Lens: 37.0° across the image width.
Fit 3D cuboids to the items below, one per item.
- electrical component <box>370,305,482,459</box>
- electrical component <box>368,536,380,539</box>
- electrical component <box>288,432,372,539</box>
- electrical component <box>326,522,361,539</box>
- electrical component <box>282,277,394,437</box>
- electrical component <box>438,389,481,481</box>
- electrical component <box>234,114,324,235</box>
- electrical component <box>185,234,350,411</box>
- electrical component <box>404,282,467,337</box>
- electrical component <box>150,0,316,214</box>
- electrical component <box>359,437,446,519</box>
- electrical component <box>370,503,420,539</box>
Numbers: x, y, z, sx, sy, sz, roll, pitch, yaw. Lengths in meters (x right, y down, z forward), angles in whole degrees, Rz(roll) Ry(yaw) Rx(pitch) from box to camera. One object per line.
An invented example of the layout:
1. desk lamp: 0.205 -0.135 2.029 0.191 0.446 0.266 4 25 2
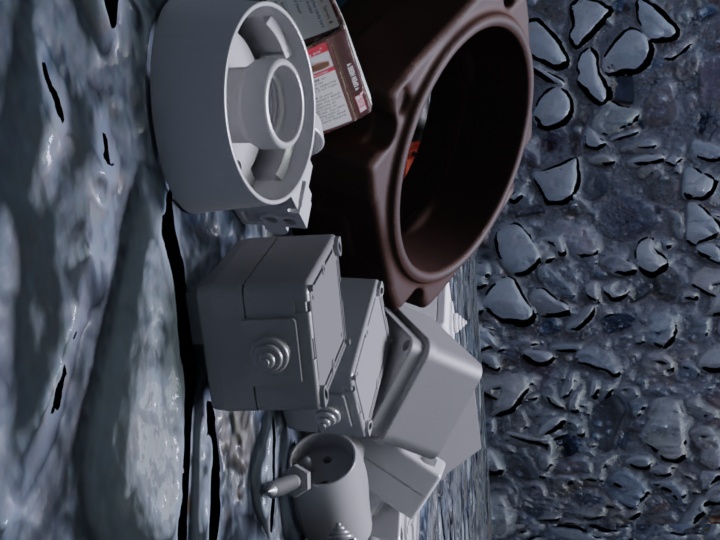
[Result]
1. electrical component: 0.026 0.071 0.752 0.078 0.057 0.113 -62 -156 8
2. electrical component: 0.011 0.229 0.733 0.059 0.054 0.095 43 7 -19
3. electrical component: -0.017 0.132 0.708 0.079 0.043 0.077 -83 167 -47
4. electrical component: -0.017 0.205 0.657 0.061 0.061 0.096 60 21 -71
5. electrical component: -0.021 0.057 0.667 0.061 0.061 0.096 78 21 -45
6. electrical component: 0.043 0.101 0.887 0.109 0.056 0.108 41 -25 38
7. electrical component: -0.046 -0.058 0.573 0.066 0.048 0.055 67 30 -66
8. electrical component: -0.044 0.026 0.510 0.096 0.061 0.061 -66 153 -70
9. electrical component: 0.046 0.042 0.955 0.061 0.096 0.061 78 13 -45
10. electrical component: -0.062 -0.075 0.490 0.099 0.064 0.099 2 90 -68
11. electrical component: 0.006 0.151 0.770 0.075 0.083 0.047 -58 173 6
12. electrical component: 0.014 0.193 0.846 0.108 0.056 0.108 78 13 -45
